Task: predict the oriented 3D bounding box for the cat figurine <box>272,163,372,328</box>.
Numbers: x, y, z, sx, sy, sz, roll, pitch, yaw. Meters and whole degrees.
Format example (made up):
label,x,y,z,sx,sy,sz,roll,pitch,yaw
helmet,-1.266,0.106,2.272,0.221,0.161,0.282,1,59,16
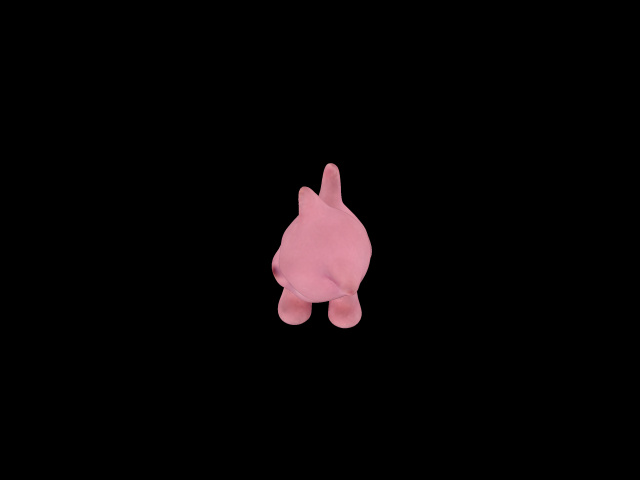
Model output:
label,x,y,z,sx,sy,sz,roll,pitch,yaw
cat figurine,0.004,0.001,0.400,0.067,0.118,0.128,4,46,5
